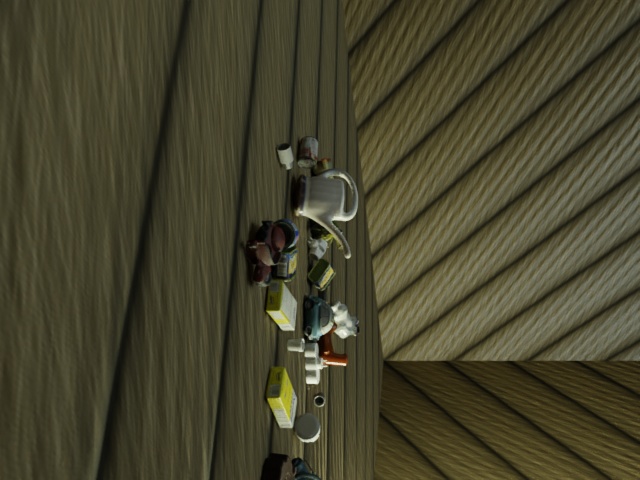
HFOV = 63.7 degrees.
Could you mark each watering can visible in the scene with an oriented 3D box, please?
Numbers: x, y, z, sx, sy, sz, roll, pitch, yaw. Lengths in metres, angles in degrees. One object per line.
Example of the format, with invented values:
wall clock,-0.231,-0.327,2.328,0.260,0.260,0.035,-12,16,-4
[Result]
watering can,0.018,-0.105,1.747,0.102,0.224,0.355,102,-7,-58

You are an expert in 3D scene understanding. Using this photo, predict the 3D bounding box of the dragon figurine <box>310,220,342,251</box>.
dragon figurine,0.006,-0.103,2.047,0.248,0.122,0.400,-105,-177,-50

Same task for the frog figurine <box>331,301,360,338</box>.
frog figurine,0.092,0.355,2.302,0.158,0.121,0.141,40,45,-22
